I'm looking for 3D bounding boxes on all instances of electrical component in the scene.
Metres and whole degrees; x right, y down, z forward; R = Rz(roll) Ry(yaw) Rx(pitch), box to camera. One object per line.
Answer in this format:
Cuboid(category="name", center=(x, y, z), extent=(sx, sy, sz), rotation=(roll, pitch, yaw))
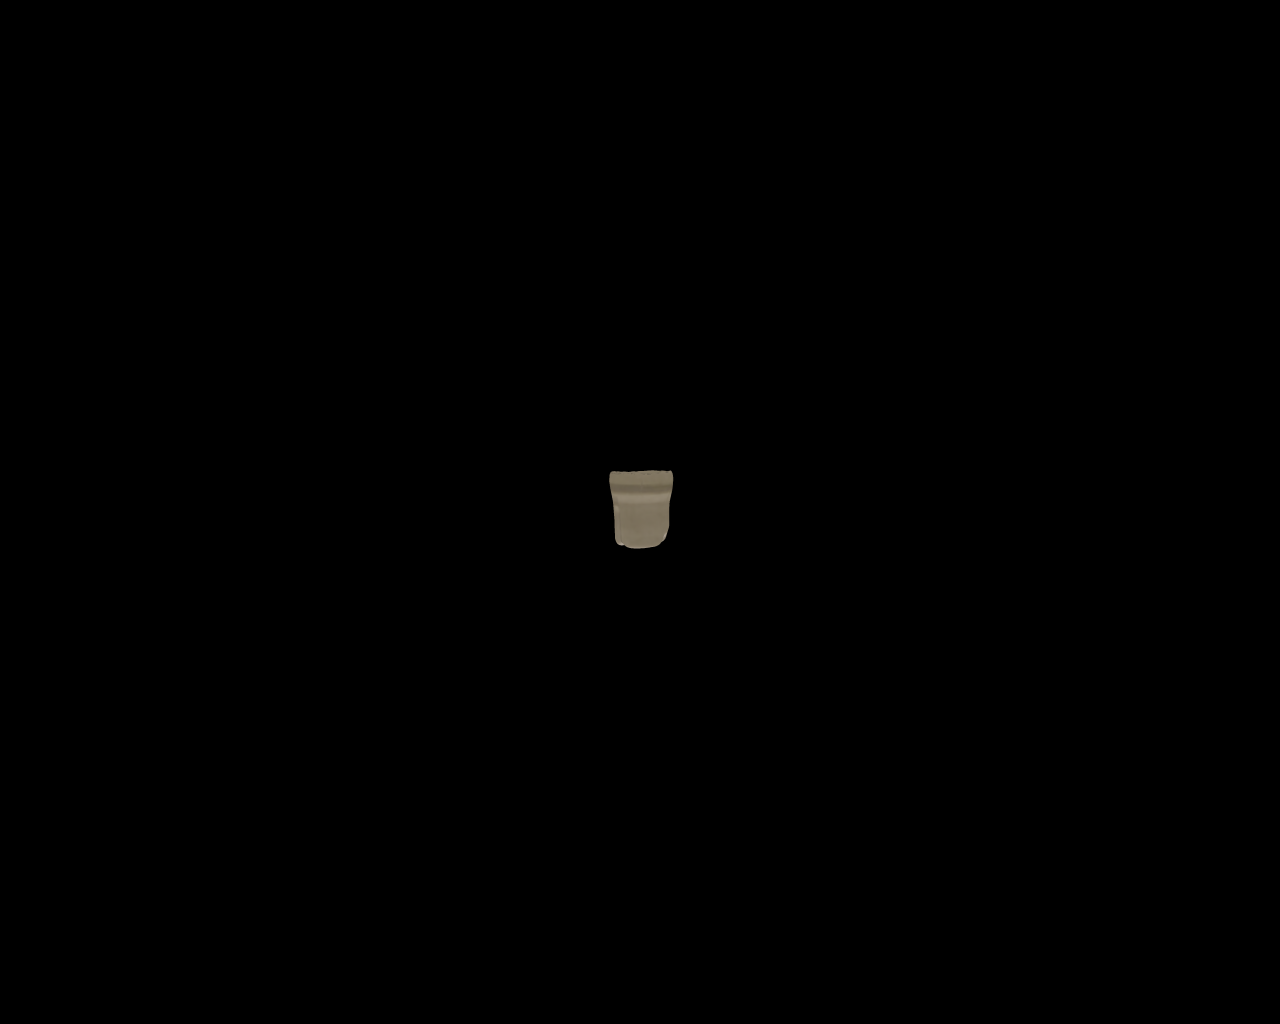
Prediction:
Cuboid(category="electrical component", center=(0.001, -0.003, 0.650), extent=(0.040, 0.046, 0.040), rotation=(0, 5, 0))
